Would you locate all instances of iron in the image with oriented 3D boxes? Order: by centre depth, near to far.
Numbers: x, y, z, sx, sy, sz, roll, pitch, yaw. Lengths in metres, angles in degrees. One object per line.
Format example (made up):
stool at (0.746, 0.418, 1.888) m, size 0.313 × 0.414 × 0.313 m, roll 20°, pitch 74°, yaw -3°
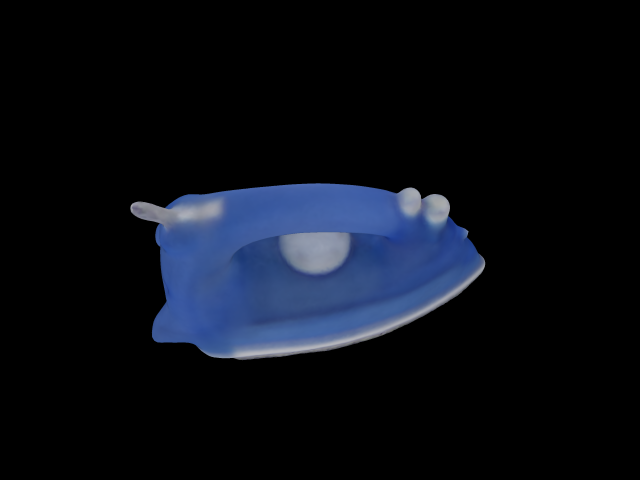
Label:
iron at (0.004, 0.001, 0.400) m, size 0.258 × 0.141 × 0.118 m, roll -6°, pitch 63°, yaw -3°
